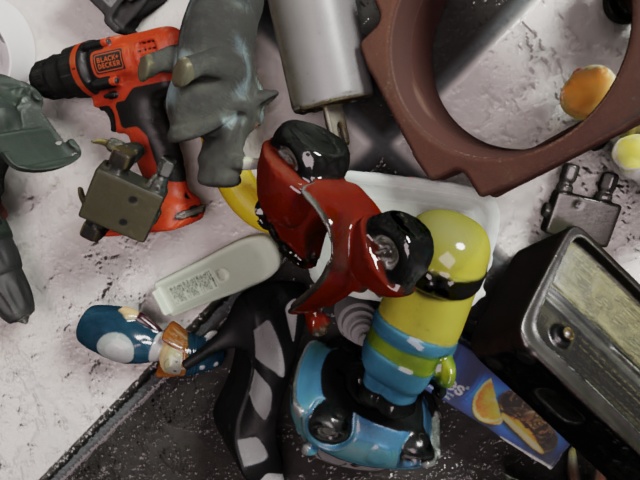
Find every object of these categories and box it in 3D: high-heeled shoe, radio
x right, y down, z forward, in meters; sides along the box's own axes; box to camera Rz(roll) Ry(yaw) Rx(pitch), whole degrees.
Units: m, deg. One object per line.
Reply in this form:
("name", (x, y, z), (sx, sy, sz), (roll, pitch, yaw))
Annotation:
("high-heeled shoe", (-0.044, 0.164, 0.573), (0.145, 0.086, 0.248), (-30, 117, -17))
("radio", (0.252, 0.113, 0.468), (0.229, 0.073, 0.131), (43, 63, 0))

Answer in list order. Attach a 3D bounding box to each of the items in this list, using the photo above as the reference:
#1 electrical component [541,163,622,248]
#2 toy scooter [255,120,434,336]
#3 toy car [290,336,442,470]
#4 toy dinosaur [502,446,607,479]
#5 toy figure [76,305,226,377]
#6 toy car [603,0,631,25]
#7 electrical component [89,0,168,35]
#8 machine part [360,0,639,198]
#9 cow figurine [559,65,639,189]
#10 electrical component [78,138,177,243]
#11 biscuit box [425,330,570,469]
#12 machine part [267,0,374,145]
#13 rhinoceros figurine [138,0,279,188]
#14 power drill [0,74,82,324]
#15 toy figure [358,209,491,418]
("electrical component", (0.239, -0.021, 0.499), (0.063, 0.021, 0.094), (13, 104, 6))
("toy scooter", (-0.001, -0.001, 0.436), (0.184, 0.075, 0.135), (49, 128, 30))
("toy car", (0.036, 0.177, 0.540), (0.162, 0.109, 0.103), (24, 127, -8))
("toy dinosaur", (0.151, 0.346, 0.546), (0.405, 0.131, 0.192), (-26, 85, 17))
("toy figure", (-0.180, 0.113, 0.576), (0.155, 0.058, 0.064), (16, 142, 4))
("toy car", (0.302, -0.149, 0.428), (0.053, 0.089, 0.202), (-43, 94, 11))
("electrical component", (-0.170, -0.257, 0.502), (0.119, 0.048, 0.075), (-40, 94, 16))
("machine part", (0.149, -0.151, 0.415), (0.201, 0.087, 0.201), (-31, 83, 38))
("cow figurine", (0.279, -0.081, 0.454), (0.068, 0.098, 0.167), (-47, 73, 18))
("electrical component", (-0.178, -0.043, 0.481), (0.078, 0.045, 0.102), (18, 115, -15))
("biscuit box", (0.150, 0.133, 0.524), (0.203, 0.063, 0.059), (31, 103, 1))
("machine part", (-0.006, -0.202, 0.472), (0.079, 0.079, 0.243), (-12, 98, 11))
("rhinoceros figurine", (-0.089, -0.140, 0.458), (0.073, 0.112, 0.190), (9, 96, 40))
("power drill", (-0.324, -0.046, 0.539), (0.207, 0.086, 0.232), (-35, 89, 38))
("toy figure", (0.085, 0.063, 0.442), (0.082, 0.089, 0.180), (20, 101, -3))
